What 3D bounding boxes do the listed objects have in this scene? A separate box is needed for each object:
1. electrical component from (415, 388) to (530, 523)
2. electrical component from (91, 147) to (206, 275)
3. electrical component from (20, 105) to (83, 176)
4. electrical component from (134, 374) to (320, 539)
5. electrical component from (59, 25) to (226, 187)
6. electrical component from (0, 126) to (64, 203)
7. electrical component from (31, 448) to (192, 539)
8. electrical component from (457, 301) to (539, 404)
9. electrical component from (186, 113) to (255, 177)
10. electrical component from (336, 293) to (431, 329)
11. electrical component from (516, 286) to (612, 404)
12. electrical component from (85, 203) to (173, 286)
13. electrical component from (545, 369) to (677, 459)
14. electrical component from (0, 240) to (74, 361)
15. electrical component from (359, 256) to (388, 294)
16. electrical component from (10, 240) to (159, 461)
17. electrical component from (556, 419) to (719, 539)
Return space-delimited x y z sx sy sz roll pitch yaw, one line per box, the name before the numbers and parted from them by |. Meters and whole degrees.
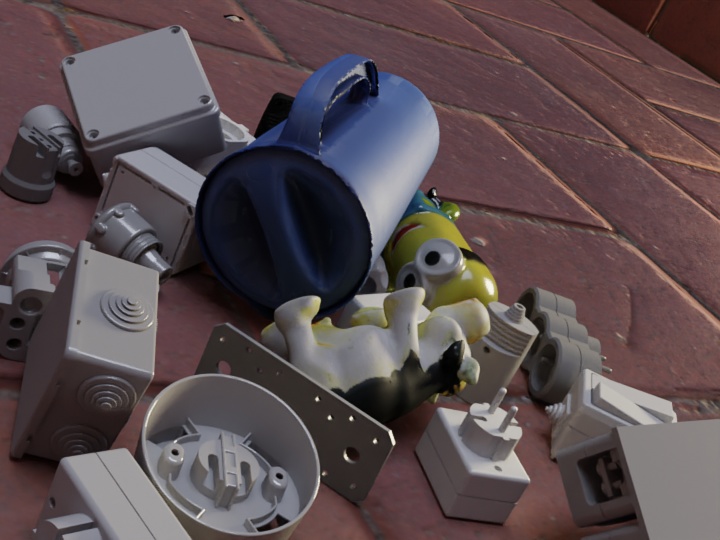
electrical component | 0.080 0.113 0.700 0.047 0.076 0.065 13 27 -25
electrical component | -0.154 -0.050 0.822 0.096 0.061 0.061 32 25 14
electrical component | -0.243 -0.100 0.863 0.040 0.040 0.078 1 34 -43
electrical component | -0.074 0.110 0.572 0.099 0.064 0.099 21 24 -10
electrical component | -0.176 -0.134 0.875 0.109 0.056 0.108 -19 55 -9
electrical component | -0.247 -0.080 0.812 0.040 0.046 0.040 21 24 -10
electrical component | -0.128 0.131 0.499 0.076 0.047 0.083 -2 36 -45
electrical component | 0.104 0.061 0.823 0.043 0.081 0.043 21 25 -10
electrical component | -0.167 -0.125 0.960 0.150 0.061 0.089 39 27 27
electrical component | 0.029 0.058 0.798 0.066 0.047 0.077 -2 36 -46
electrical component | 0.178 0.070 0.910 0.074 0.052 0.138 19 25 -13
electrical component | -0.161 -0.014 0.766 0.062 0.048 0.048 40 27 14
electrical component | 0.188 0.118 0.811 0.096 0.061 0.061 26 24 1
electrical component | -0.191 0.019 0.654 0.078 0.058 0.057 13 30 -26
electrical component | 0.000 0.000 0.891 0.043 0.043 0.062 19 24 -14
electrical component | -0.147 0.048 0.584 0.048 0.099 0.099 20 36 -23
electrical component | 0.216 0.157 0.702 0.186 0.060 0.105 4 65 -40
